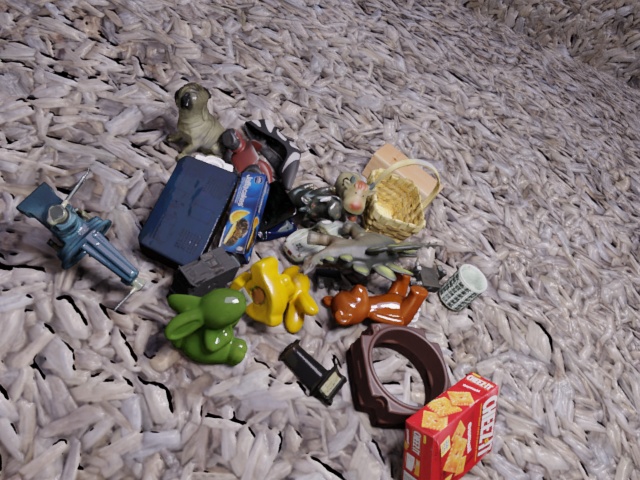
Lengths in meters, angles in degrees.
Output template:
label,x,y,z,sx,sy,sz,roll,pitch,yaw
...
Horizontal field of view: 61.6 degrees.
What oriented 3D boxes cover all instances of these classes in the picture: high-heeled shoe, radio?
label,x,y,z,sx,sy,sz,roll,pitch,yaw
high-heeled shoe,-0.131,-0.228,1.393,0.145,0.086,0.249,15,40,-17
radio,-0.272,-0.053,1.112,0.131,0.073,0.229,23,67,-6

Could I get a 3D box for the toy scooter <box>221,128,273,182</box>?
label,x,y,z,sx,sy,sz,roll,pitch,yaw
toy scooter,-0.169,-0.195,1.339,0.184,0.075,0.135,60,17,1

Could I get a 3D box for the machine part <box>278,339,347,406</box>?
label,x,y,z,sx,sy,sz,roll,pitch,yaw
machine part,-0.015,0.256,1.064,0.139,0.039,0.084,39,53,4

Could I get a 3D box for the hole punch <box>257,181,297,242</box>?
label,x,y,z,sx,sy,sz,roll,pitch,yaw
hole punch,-0.120,-0.058,1.260,0.116,0.092,0.142,-26,68,-10

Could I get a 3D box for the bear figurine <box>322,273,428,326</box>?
label,x,y,z,sx,sy,sz,roll,pitch,yaw
bear figurine,0.117,0.131,1.188,0.196,0.131,0.120,14,17,-23

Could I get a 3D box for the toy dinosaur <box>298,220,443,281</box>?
label,x,y,z,sx,sy,sz,roll,pitch,yaw
toy dinosaur,0.120,0.029,1.218,0.199,0.105,0.471,17,19,34

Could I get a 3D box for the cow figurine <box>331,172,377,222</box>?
label,x,y,z,sx,sy,sz,roll,pitch,yaw
cow figurine,0.081,-0.116,1.343,0.085,0.127,0.195,17,25,-10

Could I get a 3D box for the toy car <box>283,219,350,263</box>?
label,x,y,z,sx,sy,sz,roll,pitch,yaw
toy car,-0.003,-0.004,1.284,0.202,0.056,0.073,-26,68,-41

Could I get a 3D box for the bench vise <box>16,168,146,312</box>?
label,x,y,z,sx,sy,sz,roll,pitch,yaw
bench vise,-0.410,0.005,0.959,0.240,0.223,0.129,42,59,-9

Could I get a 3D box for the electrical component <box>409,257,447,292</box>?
label,x,y,z,sx,sy,sz,roll,pitch,yaw
electrical component,0.272,0.089,1.363,0.102,0.045,0.078,14,45,-18

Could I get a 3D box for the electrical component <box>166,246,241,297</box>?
label,x,y,z,sx,sy,sz,roll,pitch,yaw
electrical component,-0.222,0.076,1.051,0.134,0.115,0.058,-27,70,-40

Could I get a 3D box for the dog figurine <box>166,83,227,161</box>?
label,x,y,z,sx,sy,sz,roll,pitch,yaw
dog figurine,-0.270,-0.285,1.286,0.172,0.190,0.121,-20,64,-41

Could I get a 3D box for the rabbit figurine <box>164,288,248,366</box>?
label,x,y,z,sx,sy,sz,roll,pitch,yaw
rabbit figurine,-0.198,0.137,0.970,0.159,0.170,0.121,11,48,-22

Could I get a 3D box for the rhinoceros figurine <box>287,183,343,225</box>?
label,x,y,z,sx,sy,sz,roll,pitch,yaw
rhinoceros figurine,-0.013,-0.088,1.278,0.112,0.073,0.191,-12,20,-37

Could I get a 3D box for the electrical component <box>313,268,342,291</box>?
label,x,y,z,sx,sy,sz,roll,pitch,yaw
electrical component,0.016,0.085,1.229,0.063,0.021,0.094,7,27,-10

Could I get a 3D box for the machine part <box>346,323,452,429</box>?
label,x,y,z,sx,sy,sz,roll,pitch,yaw
machine part,0.165,0.278,1.109,0.201,0.087,0.201,11,47,-22

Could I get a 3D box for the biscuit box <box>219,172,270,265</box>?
label,x,y,z,sx,sy,sz,roll,pitch,yaw
biscuit box,-0.163,-0.051,1.178,0.059,0.062,0.202,8,65,8

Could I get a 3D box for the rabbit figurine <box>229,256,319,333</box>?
label,x,y,z,sx,sy,sz,roll,pitch,yaw
rabbit figurine,-0.072,0.104,1.115,0.162,0.122,0.173,48,28,12
